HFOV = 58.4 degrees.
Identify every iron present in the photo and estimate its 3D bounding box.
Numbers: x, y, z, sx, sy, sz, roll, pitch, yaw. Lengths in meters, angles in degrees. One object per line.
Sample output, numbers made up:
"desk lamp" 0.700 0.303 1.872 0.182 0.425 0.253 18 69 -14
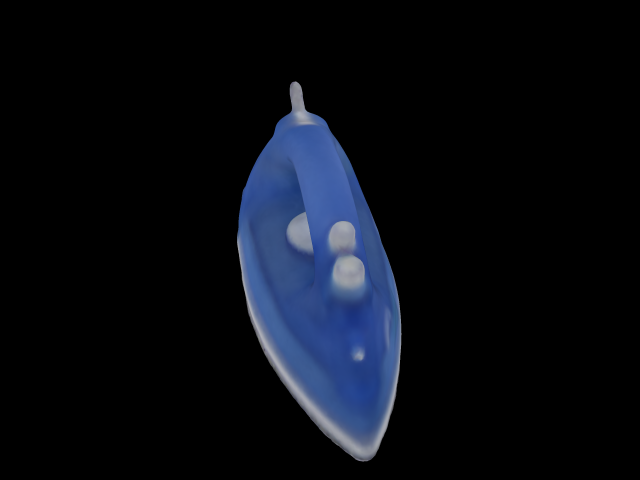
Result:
"iron" 0.004 0.001 0.400 0.119 0.141 0.257 -8 39 -10
